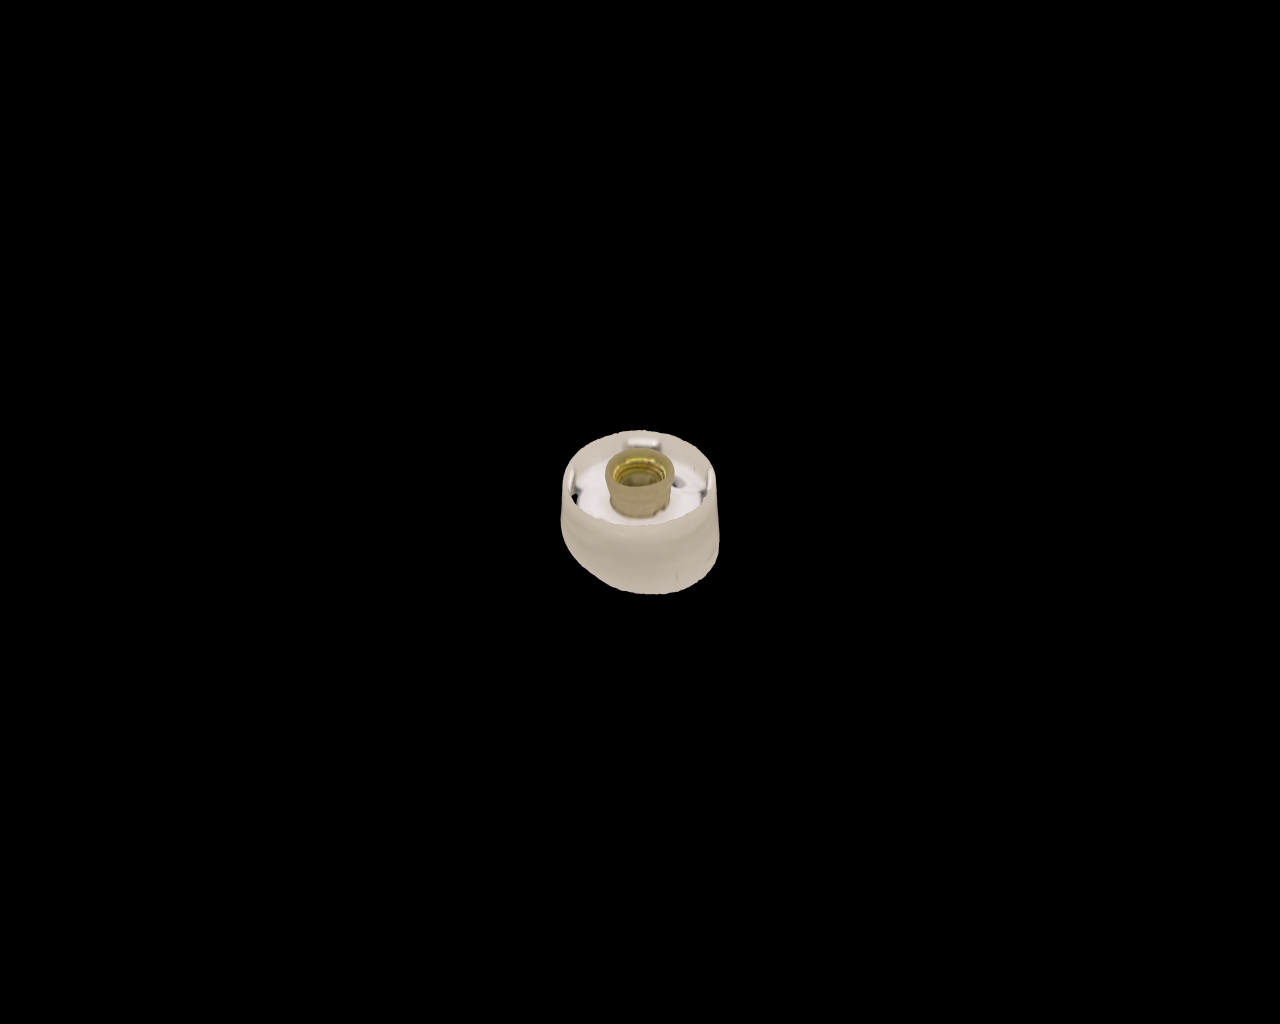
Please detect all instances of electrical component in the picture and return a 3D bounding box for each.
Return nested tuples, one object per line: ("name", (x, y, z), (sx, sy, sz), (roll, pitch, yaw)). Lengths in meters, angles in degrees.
("electrical component", (0.001, -0.003, 0.650), (0.099, 0.064, 0.099), (0, 42, 0))
